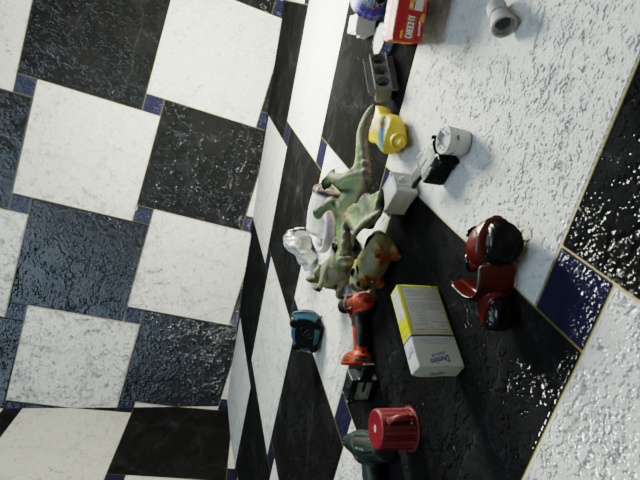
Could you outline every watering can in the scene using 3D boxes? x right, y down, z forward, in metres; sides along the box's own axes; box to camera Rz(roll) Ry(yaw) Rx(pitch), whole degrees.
[{"bbox_3d":[0.005,-0.085,1.693,0.351,0.104,0.222,-125,44,-73],"label":"watering can"}]

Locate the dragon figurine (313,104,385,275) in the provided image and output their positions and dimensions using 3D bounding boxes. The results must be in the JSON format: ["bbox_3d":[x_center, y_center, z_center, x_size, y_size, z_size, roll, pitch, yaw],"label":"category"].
[{"bbox_3d":[0.101,-0.112,1.243,0.246,0.122,0.405,46,123,57],"label":"dragon figurine"}]

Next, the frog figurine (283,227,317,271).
[{"bbox_3d":[-0.070,0.037,1.882,0.137,0.122,0.160,16,-113,-74],"label":"frog figurine"}]
